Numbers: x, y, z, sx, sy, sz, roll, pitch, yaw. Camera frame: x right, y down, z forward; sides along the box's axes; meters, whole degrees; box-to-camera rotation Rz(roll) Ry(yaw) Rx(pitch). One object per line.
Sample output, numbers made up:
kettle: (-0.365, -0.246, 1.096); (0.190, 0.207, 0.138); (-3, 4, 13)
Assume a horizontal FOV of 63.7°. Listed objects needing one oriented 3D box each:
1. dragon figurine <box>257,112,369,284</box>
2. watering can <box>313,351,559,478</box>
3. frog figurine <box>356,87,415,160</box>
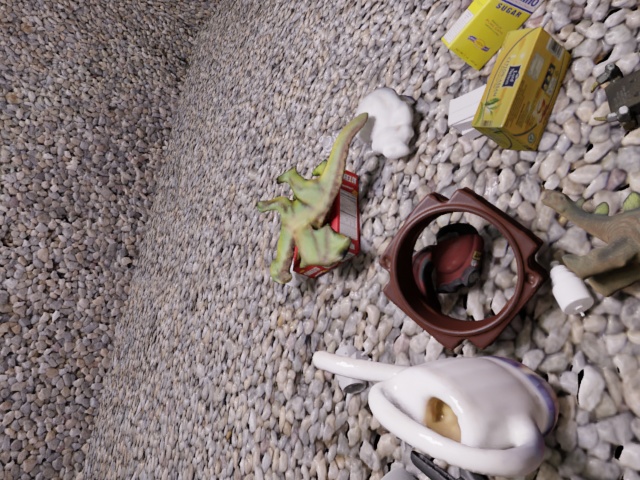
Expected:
dragon figurine: (0.003, -0.054, 1.081); (0.404, 0.122, 0.247); (-45, 55, 29)
watering can: (0.154, 0.201, 0.687); (0.349, 0.224, 0.103); (18, 104, 58)
frog figurine: (0.134, -0.240, 1.091); (0.136, 0.120, 0.163); (-14, 46, 31)
